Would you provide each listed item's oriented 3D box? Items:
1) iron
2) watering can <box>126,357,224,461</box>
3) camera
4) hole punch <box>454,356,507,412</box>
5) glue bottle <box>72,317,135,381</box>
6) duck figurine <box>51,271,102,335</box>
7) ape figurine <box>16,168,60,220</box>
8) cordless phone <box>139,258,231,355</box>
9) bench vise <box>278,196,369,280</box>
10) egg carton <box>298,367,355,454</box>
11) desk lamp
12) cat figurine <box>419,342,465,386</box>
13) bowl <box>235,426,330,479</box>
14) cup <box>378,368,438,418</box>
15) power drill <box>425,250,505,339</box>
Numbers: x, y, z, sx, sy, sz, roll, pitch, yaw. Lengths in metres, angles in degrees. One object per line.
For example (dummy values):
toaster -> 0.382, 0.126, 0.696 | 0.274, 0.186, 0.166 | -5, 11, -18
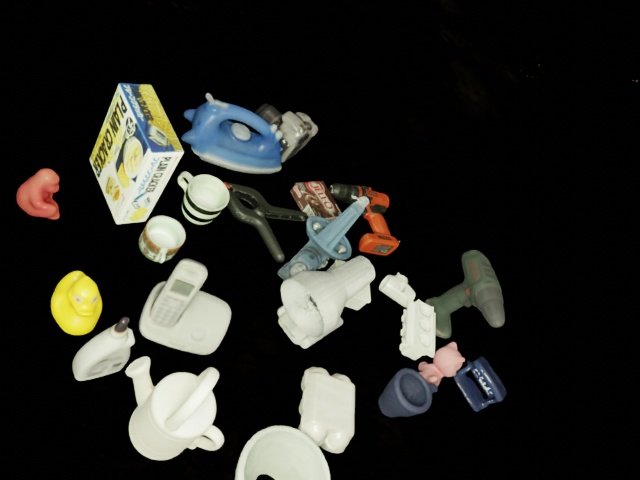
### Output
iron -> -0.174, -0.242, 1.301 | 0.259, 0.141, 0.118 | 16, 49, -28
watering can -> -0.212, 0.245, 0.845 | 0.173, 0.193, 0.101 | 25, 45, -19
camera -> -0.090, -0.287, 1.431 | 0.137, 0.100, 0.143 | 44, 42, 0
hole punch -> 0.380, 0.321, 1.316 | 0.101, 0.091, 0.108 | -17, 68, -44
glue bottle -> -0.312, 0.157, 0.854 | 0.078, 0.172, 0.037 | -6, 61, -40
duck figurine -> -0.383, 0.089, 0.918 | 0.078, 0.086, 0.104 | 3, 56, -36
ape figurine -> -0.474, -0.086, 0.983 | 0.076, 0.092, 0.078 | 21, 47, -23
cordless phone -> -0.209, 0.109, 0.962 | 0.148, 0.184, 0.094 | 21, 47, -23
bench vise -> 0.021, 0.010, 1.192 | 0.122, 0.219, 0.207 | 31, 44, -13
egg carton -> 0.011, 0.312, 1.056 | 0.107, 0.069, 0.150 | 23, 46, -22
desk lamp -> 0.002, 0.116, 1.098 | 0.204, 0.213, 0.118 | -26, 75, -46
cat figurine -> 0.259, 0.278, 1.237 | 0.067, 0.117, 0.128 | 52, 43, 9
bowl -> -0.070, 0.393, 0.925 | 0.168, 0.074, 0.167 | 21, 47, -24
cup -> 0.172, 0.317, 1.157 | 0.118, 0.094, 0.091 | 3, 56, -36
power drill -> 0.340, 0.144, 1.340 | 0.076, 0.208, 0.229 | 24, 46, -21
